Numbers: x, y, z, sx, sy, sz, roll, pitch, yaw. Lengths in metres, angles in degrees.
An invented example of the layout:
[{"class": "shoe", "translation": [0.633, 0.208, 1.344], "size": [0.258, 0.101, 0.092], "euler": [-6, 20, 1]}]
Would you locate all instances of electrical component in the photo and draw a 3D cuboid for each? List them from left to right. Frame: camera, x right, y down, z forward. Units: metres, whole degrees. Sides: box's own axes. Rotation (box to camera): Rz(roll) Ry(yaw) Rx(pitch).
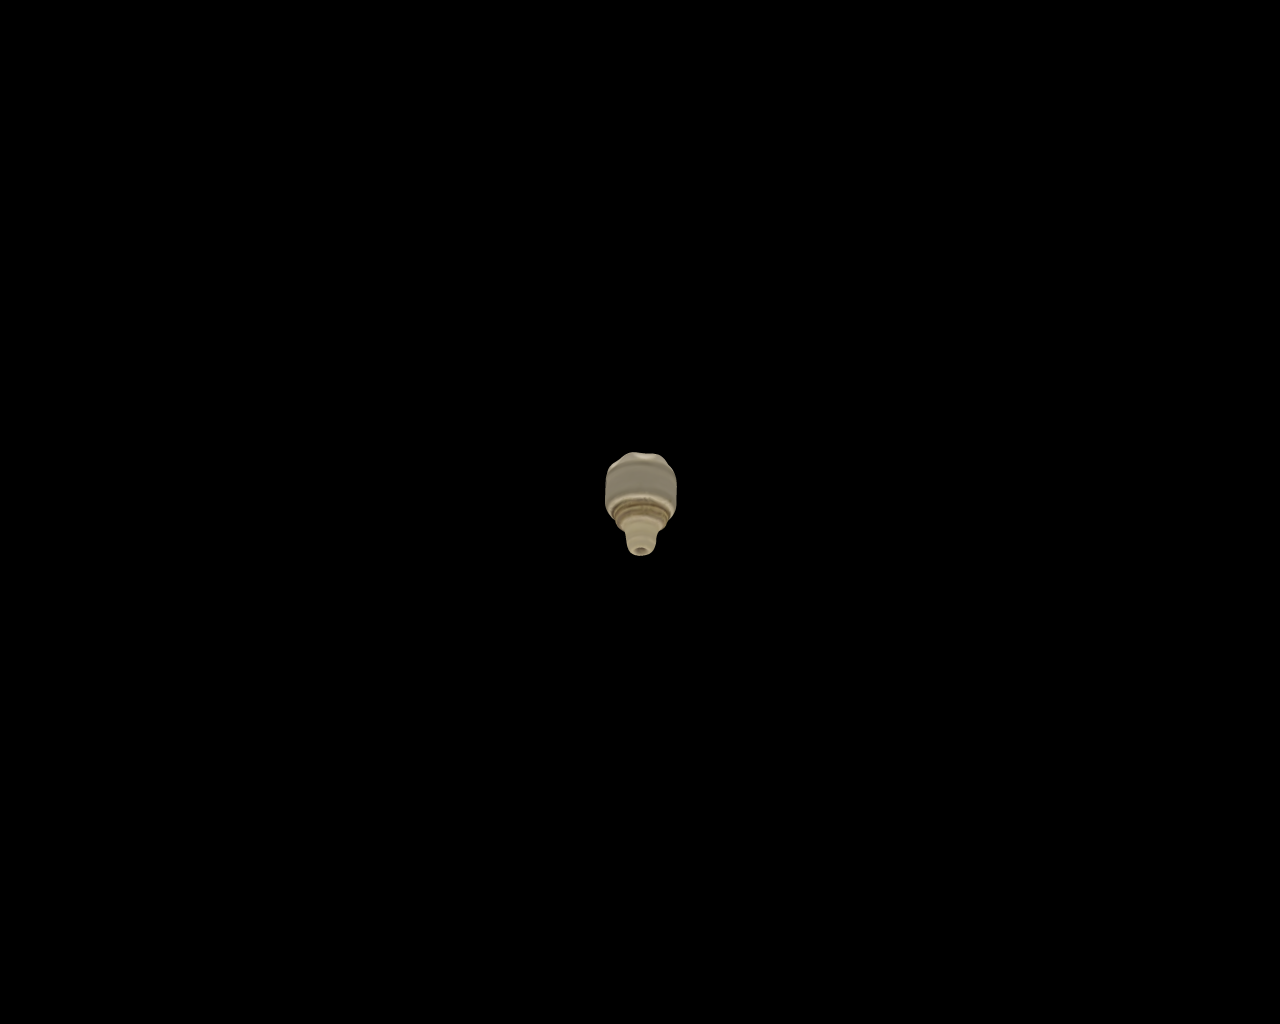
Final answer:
[{"class": "electrical component", "translation": [0.001, -0.003, 0.650], "size": [0.043, 0.062, 0.043], "euler": [0, -30, 0]}]
